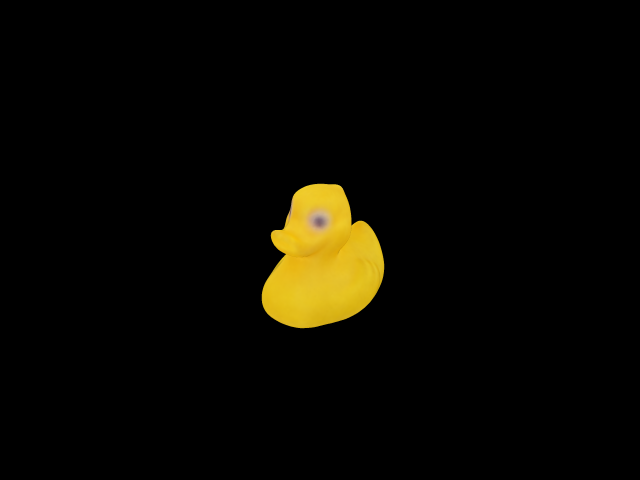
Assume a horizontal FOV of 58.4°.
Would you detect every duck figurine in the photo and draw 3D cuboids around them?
[{"bbox_3d":[0.004,0.001,0.400,0.077,0.086,0.105,21,33,36],"label":"duck figurine"}]
